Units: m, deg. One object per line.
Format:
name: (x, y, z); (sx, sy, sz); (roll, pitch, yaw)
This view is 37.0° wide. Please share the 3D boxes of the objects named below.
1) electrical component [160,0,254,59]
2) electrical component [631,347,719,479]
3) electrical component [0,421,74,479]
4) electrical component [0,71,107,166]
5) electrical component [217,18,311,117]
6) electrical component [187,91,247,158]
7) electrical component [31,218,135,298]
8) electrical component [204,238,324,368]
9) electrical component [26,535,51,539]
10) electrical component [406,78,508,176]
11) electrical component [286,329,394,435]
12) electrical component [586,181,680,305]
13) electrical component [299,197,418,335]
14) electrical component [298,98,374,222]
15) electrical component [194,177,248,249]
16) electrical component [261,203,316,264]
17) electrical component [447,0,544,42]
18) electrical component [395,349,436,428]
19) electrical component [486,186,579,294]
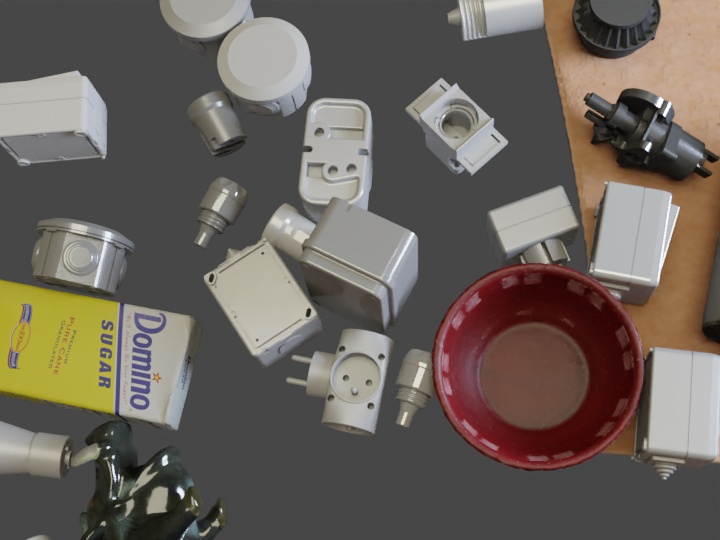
electrical component: (-0.136, -0.235, 0.968); (0.080, 0.051, 0.080); (-1, 73, 4)
electrical component: (0.246, 0.114, 0.825); (0.061, 0.061, 0.096); (6, 73, 7)
electrical component: (-0.265, 0.147, 0.867); (0.065, 0.044, 0.044); (7, 74, 2)
electrical component: (-0.276, -0.133, 0.942); (0.096, 0.061, 0.061); (-4, 73, 3)
electrical component: (-0.082, -0.176, 0.946); (0.080, 0.051, 0.080); (-1, 73, 4)
electrical component: (-0.124, -0.127, 0.941); (0.040, 0.040, 0.046); (-28, 78, -4)
electrical component: (-0.232, -0.010, 0.892); (0.080, 0.080, 0.051); (10, 80, 7)
electrical component: (-0.080, 0.024, 0.879); (0.062, 0.061, 0.096); (-33, 73, -6)
electrical component: (-0.251, 0.238, 0.830); (0.055, 0.055, 0.047); (-38, 70, -7)
electrical component: (0.081, -0.116, 0.908); (0.042, 0.063, 0.081); (-41, 74, -7)
electrical component: (-0.019, 0.086, 0.863); (0.079, 0.044, 0.077); (11, 74, 8)
electrical component: (0.217, -0.014, 0.866); (0.061, 0.061, 0.096); (11, 74, 8)
electrical component: (0.000, 0.000, 0.853); (0.078, 0.113, 0.057); (25, 74, 12)
electrical component: (-0.018, -0.089, 0.910); (0.054, 0.059, 0.095); (4, 73, 6)
electrical component: (-0.122, -0.047, 0.918); (0.035, 0.035, 0.061); (26, 79, 12)
electrical component: (-0.054, -0.028, 0.905); (0.046, 0.040, 0.040); (32, 78, 7)
electrical component: (0.118, -0.229, 0.950); (0.081, 0.043, 0.043); (-9, 72, 2)
electrical component: (0.044, 0.096, 0.861); (0.035, 0.035, 0.061); (19, 78, 10)
electrical component: (0.147, -0.018, 0.881); (0.066, 0.047, 0.076); (-20, 73, -2)
